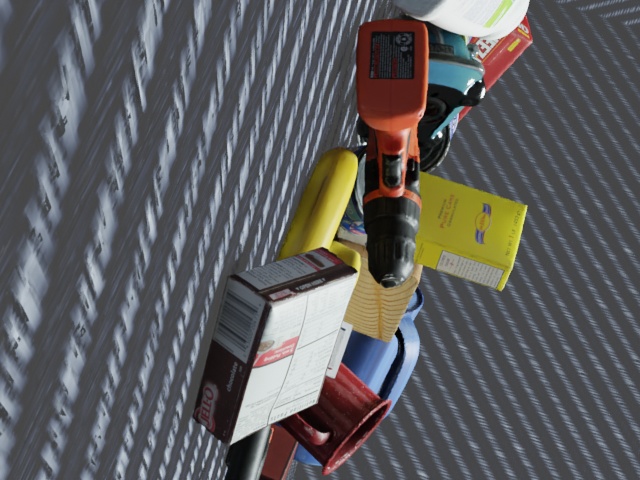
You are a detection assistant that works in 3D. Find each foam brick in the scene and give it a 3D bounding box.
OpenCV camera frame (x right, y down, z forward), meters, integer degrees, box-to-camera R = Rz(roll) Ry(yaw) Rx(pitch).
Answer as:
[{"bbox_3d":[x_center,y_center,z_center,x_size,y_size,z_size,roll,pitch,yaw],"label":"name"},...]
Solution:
[{"bbox_3d":[-0.060,0.244,1.157,0.078,0.051,0.053,-64,172,-55],"label":"foam brick"}]

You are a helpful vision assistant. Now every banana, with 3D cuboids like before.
[{"bbox_3d":[-0.003,-0.013,0.880,0.070,0.037,0.197,100,10,-53],"label":"banana"}]

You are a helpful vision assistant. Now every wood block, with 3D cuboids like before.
[{"bbox_3d":[0.066,0.007,1.179,0.206,0.090,0.091,-69,-179,-58],"label":"wood block"}]

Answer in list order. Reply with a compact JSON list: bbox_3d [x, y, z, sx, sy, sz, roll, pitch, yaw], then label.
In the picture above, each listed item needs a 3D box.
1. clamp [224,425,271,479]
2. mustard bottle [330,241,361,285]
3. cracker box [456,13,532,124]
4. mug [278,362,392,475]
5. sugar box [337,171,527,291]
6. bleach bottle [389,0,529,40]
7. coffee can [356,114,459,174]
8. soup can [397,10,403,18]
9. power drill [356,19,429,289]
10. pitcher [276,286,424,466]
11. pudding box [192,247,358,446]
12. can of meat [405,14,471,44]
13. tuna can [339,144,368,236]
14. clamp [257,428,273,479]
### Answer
[{"bbox_3d":[-0.048,0.133,0.897,0.164,0.036,0.210,-92,-161,-77],"label":"clamp"},{"bbox_3d":[-0.013,0.095,1.054,0.096,0.058,0.192,-53,164,-43],"label":"mustard bottle"},{"bbox_3d":[0.180,-0.254,1.344,0.164,0.072,0.213,-49,-161,31],"label":"cracker box"},{"bbox_3d":[0.001,0.157,0.980,0.093,0.081,0.117,-55,162,20],"label":"mug"},{"bbox_3d":[0.115,-0.020,1.087,0.048,0.176,0.093,106,5,-50],"label":"sugar box"},{"bbox_3d":[0.136,-0.222,0.956,0.103,0.068,0.250,-53,161,12],"label":"bleach bottle"},{"bbox_3d":[0.101,-0.133,1.206,0.140,0.103,0.103,-57,165,-71],"label":"coffee can"},{"bbox_3d":[0.116,-0.239,1.171,0.068,0.068,0.102,97,12,-67],"label":"soup can"},{"bbox_3d":[0.059,-0.076,0.893,0.188,0.057,0.184,86,4,-59],"label":"power drill"},{"bbox_3d":[0.026,0.150,1.260,0.149,0.145,0.243,-64,175,-67],"label":"pitcher"},{"bbox_3d":[-0.028,0.067,0.684,0.089,0.039,0.114,-18,134,-48],"label":"pudding box"},{"bbox_3d":[0.123,-0.245,1.077,0.102,0.058,0.083,59,37,-28],"label":"can of meat"},{"bbox_3d":[0.045,-0.048,1.017,0.085,0.034,0.086,10,77,-49],"label":"tuna can"},{"bbox_3d":[-0.078,0.249,1.011,0.120,0.039,0.171,129,-21,-62],"label":"clamp"}]
